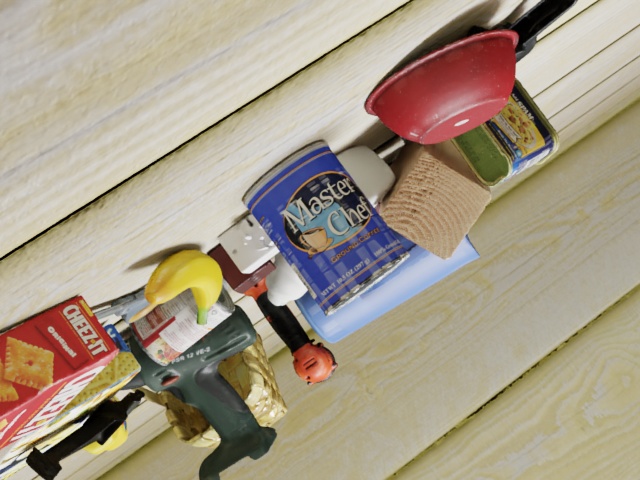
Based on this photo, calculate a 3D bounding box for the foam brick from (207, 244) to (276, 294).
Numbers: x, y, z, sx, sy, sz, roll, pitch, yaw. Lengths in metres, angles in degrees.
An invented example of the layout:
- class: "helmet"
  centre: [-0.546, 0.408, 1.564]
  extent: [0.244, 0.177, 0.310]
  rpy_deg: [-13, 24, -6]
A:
- class: "foam brick"
  centre: [-0.087, 0.024, 1.202]
  extent: [0.053, 0.051, 0.078]
  rpy_deg: [-37, 173, 0]

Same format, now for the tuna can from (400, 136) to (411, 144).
- class: "tuna can"
  centre: [0.116, -0.143, 1.150]
  extent: [0.086, 0.034, 0.086]
  rpy_deg: [-36, 173, -5]

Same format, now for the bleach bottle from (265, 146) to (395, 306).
- class: "bleach bottle"
  centre: [-0.008, 0.002, 1.229]
  extent: [0.102, 0.068, 0.251]
  rpy_deg: [-34, 165, -42]

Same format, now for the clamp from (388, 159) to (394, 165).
- class: "clamp"
  centre: [0.055, -0.050, 1.430]
  extent: [0.210, 0.036, 0.164]
  rpy_deg: [-43, -170, 1]

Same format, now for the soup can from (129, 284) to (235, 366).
- class: "soup can"
  centre: [-0.155, 0.085, 1.206]
  extent: [0.102, 0.068, 0.068]
  rpy_deg: [-38, 173, 9]

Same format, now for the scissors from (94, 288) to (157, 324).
- class: "scissors"
  centre: [-0.208, 0.076, 1.098]
  extent: [0.096, 0.016, 0.201]
  rpy_deg: [-42, 171, 38]

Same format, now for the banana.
- class: "banana"
  centre: [-0.131, 0.043, 1.079]
  extent: [0.037, 0.069, 0.197]
  rpy_deg: [4, 169, 11]

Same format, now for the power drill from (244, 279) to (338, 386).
- class: "power drill"
  centre: [-0.043, 0.117, 1.481]
  extent: [0.057, 0.188, 0.184]
  rpy_deg: [-37, 172, -2]

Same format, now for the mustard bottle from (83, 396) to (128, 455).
- class: "mustard bottle"
  centre: [-0.291, 0.230, 1.394]
  extent: [0.058, 0.096, 0.191]
  rpy_deg: [-37, 173, -6]

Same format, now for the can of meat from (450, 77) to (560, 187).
- class: "can of meat"
  centre: [0.190, -0.115, 1.129]
  extent: [0.083, 0.102, 0.058]
  rpy_deg: [-28, 170, -37]

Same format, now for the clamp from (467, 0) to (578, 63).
- class: "clamp"
  centre: [0.201, -0.208, 1.093]
  extent: [0.120, 0.039, 0.171]
  rpy_deg: [-22, 175, 2]

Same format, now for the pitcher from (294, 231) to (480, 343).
- class: "pitcher"
  centre: [0.082, 0.033, 1.423]
  extent: [0.243, 0.145, 0.149]
  rpy_deg: [-35, 142, 7]

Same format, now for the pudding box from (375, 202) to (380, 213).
- class: "pudding box"
  centre: [0.050, -0.018, 1.292]
  extent: [0.113, 0.039, 0.090]
  rpy_deg: [-118, -131, -70]

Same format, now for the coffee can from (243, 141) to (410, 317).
- class: "coffee can"
  centre: [0.006, -0.011, 1.044]
  extent: [0.103, 0.140, 0.103]
  rpy_deg: [-36, 173, -5]

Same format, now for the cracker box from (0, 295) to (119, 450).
- class: "cracker box"
  centre: [-0.296, 0.148, 0.912]
  extent: [0.164, 0.072, 0.213]
  rpy_deg: [-41, 173, 37]

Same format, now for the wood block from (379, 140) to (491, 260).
- class: "wood block"
  centre: [0.130, -0.063, 1.221]
  extent: [0.091, 0.090, 0.206]
  rpy_deg: [-57, -176, 16]

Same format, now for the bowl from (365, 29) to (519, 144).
- class: "bowl"
  centre: [0.126, -0.136, 1.020]
  extent: [0.162, 0.055, 0.162]
  rpy_deg: [-23, 170, -4]
